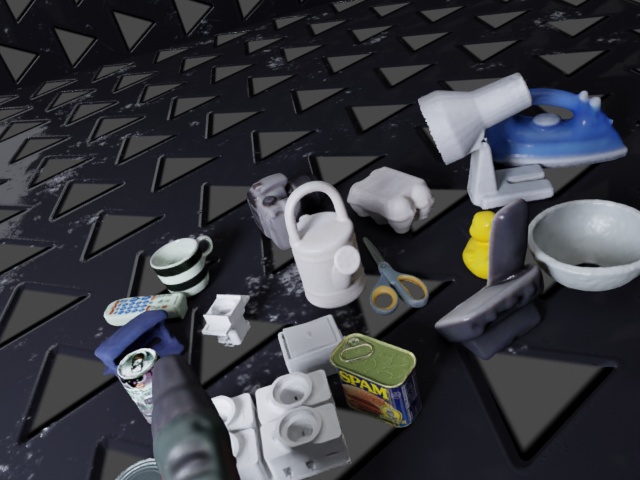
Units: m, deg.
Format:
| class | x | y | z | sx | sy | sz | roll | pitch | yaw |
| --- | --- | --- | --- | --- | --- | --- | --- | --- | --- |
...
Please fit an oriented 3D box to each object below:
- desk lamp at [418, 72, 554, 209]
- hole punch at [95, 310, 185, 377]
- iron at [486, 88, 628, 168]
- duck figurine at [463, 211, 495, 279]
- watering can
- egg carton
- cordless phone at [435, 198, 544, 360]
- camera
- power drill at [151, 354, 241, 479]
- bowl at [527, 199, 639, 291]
| class | x | y | z | sx | sy | sz | roll | pitch | yaw |
| --- | --- | --- | --- | --- | --- | --- | --- | --- | --- |
| desk lamp | 0.279 | -0.167 | 0.968 | 0.203 | 0.214 | 0.118 | -10 | 35 | 8 |
| hole punch | -0.277 | 0.151 | 0.851 | 0.100 | 0.091 | 0.109 | 18 | 47 | 39 |
| iron | 0.422 | -0.217 | 1.046 | 0.257 | 0.142 | 0.119 | 3 | 39 | 25 |
| duck figurine | 0.251 | 0.000 | 0.858 | 0.077 | 0.086 | 0.104 | -10 | 35 | 9 |
| watering can | 0.010 | 0.002 | 0.855 | 0.172 | 0.194 | 0.101 | 20 | 48 | 41 |
| egg carton | 0.127 | -0.074 | 1.025 | 0.107 | 0.069 | 0.149 | -35 | 39 | -26 |
| cordless phone | 0.212 | 0.044 | 0.725 | 0.148 | 0.185 | 0.093 | -32 | 38 | -22 |
| camera | -0.056 | -0.073 | 1.068 | 0.137 | 0.101 | 0.142 | -27 | 36 | -15 |
| power drill | -0.096 | 0.246 | 0.543 | 0.076 | 0.209 | 0.229 | -24 | 35 | -11 |
| bowl | 0.374 | 0.018 | 0.795 | 0.167 | 0.075 | 0.167 | -10 | 35 | 8 |
